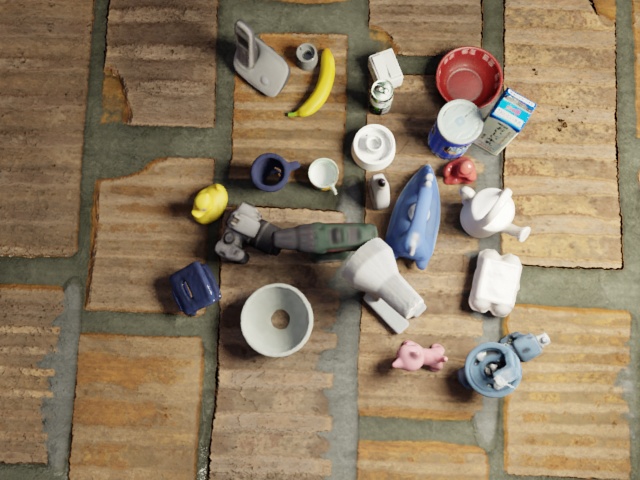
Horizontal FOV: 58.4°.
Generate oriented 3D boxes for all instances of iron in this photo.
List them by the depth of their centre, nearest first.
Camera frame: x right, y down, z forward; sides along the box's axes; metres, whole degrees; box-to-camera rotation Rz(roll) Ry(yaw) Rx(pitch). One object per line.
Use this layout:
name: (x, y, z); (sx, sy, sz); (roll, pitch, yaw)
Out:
iron: (0.228, -0.068, 1.317); (0.118, 0.141, 0.258); (13, 84, 3)

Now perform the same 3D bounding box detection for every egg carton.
egg carton: (0.407, 0.100, 1.329); (0.107, 0.069, 0.150); (13, 84, 3)

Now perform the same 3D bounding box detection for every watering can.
watering can: (0.391, -0.063, 1.286); (0.172, 0.194, 0.101); (18, 84, 4)

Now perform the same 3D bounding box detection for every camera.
camera: (-0.157, -0.004, 1.339); (0.136, 0.101, 0.143); (25, 84, 4)

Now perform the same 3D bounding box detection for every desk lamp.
desk lamp: (0.150, 0.104, 1.262); (0.118, 0.213, 0.203); (-44, 84, -4)

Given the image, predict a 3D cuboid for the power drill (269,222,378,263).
power drill: (0.012, 0.005, 1.280); (0.229, 0.208, 0.076); (-5, 83, 1)

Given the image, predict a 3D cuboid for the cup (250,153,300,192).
cup: (-0.102, -0.156, 1.359); (0.117, 0.095, 0.092); (-18, 83, -1)

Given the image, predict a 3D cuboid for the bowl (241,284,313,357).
bowl: (-0.097, 0.186, 1.328); (0.167, 0.075, 0.167); (0, 83, 1)

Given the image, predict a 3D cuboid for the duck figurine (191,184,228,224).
duck figurine: (-0.267, -0.091, 1.360); (0.077, 0.086, 0.104); (35, 85, 5)

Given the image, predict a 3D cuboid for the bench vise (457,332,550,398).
bench vise: (0.401, 0.255, 1.235); (0.121, 0.220, 0.207); (42, 86, 6)

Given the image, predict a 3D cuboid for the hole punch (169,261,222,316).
hole punch: (-0.295, 0.115, 1.333); (0.101, 0.091, 0.108); (-26, 83, -2)

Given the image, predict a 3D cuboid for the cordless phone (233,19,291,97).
cordless phone: (-0.143, -0.430, 1.347); (0.147, 0.185, 0.094); (36, 85, 5)

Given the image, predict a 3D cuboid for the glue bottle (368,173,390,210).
glue bottle: (0.137, -0.118, 1.309); (0.037, 0.173, 0.078); (-17, 83, 0)

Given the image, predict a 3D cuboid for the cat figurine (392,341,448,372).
cat figurine: (0.224, 0.264, 1.289); (0.127, 0.118, 0.067); (4, 83, 2)

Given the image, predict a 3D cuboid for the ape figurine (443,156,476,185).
ape figurine: (0.336, -0.165, 1.351); (0.078, 0.092, 0.076); (35, 85, 5)
